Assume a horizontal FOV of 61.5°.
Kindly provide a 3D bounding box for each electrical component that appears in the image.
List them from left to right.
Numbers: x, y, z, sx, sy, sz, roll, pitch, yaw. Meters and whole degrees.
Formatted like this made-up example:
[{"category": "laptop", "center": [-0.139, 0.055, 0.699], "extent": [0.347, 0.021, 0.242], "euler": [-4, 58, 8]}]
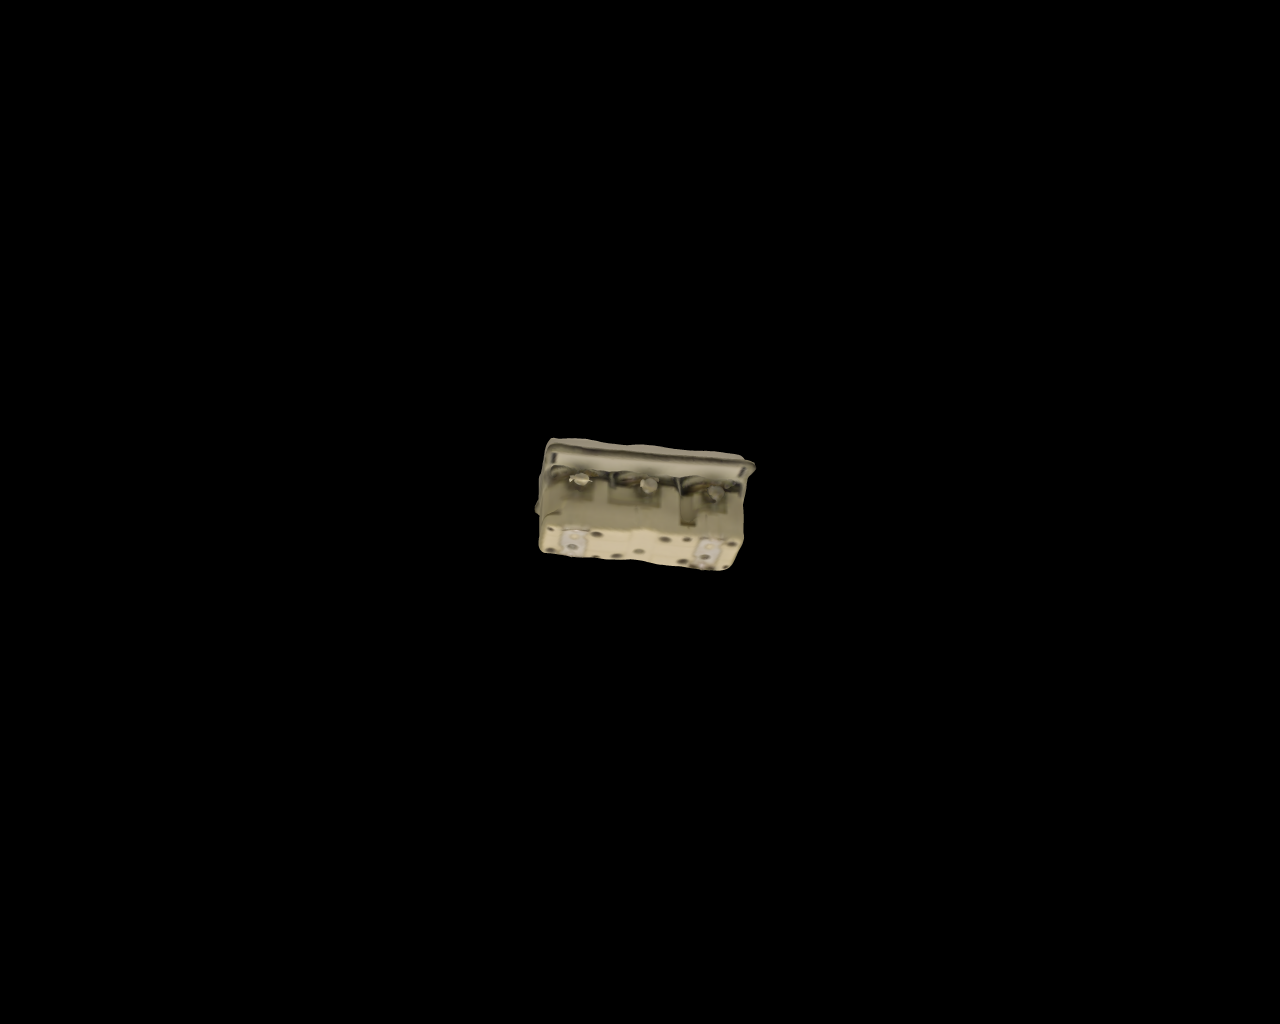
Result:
[{"category": "electrical component", "center": [0.001, -0.003, 0.650], "extent": [0.121, 0.063, 0.078], "euler": [6, -32, -9]}]
